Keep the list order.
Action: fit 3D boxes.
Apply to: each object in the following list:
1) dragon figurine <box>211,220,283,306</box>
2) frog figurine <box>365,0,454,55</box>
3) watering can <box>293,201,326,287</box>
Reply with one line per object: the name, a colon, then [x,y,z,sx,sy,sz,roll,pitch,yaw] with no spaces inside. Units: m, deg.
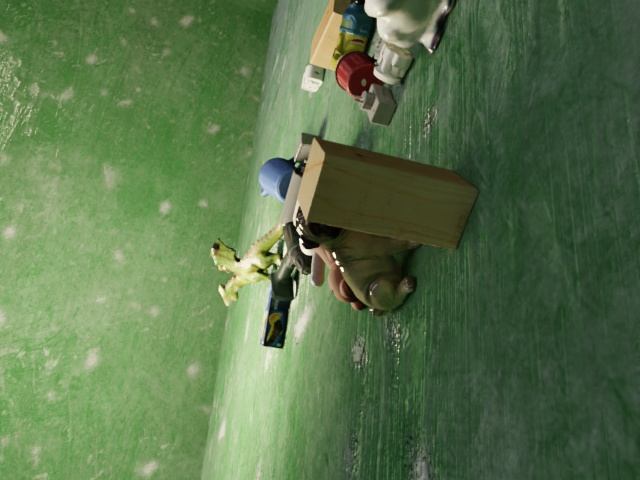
dragon figurine: [-0.259,0.060,1.790,0.124,0.242,0.403,-99,22,-63]
frog figurine: [0.128,-0.393,0.849,0.134,0.159,0.126,119,159,-49]
watering can: [0.004,-0.058,1.159,0.354,0.104,0.221,-108,34,-64]
